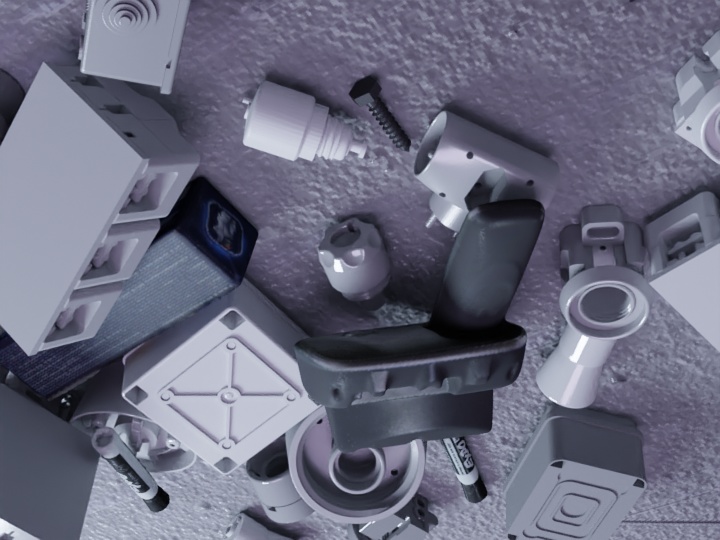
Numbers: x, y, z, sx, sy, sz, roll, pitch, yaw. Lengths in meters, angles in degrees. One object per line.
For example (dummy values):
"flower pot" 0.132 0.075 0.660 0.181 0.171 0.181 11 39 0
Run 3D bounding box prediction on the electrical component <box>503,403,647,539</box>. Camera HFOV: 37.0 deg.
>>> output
"electrical component" 0.162 0.161 0.824 0.078 0.057 0.113 14 132 -5

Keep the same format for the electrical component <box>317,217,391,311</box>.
"electrical component" 0.000 0.000 0.710 0.043 0.043 0.062 -10 131 16

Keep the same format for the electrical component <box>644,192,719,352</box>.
"electrical component" 0.278 0.016 0.677 0.105 0.060 0.186 -34 120 31

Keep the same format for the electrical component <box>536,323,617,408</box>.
"electrical component" 0.153 0.058 0.745 0.044 0.044 0.065 13 127 -5

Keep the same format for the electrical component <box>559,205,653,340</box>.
"electrical component" 0.156 0.007 0.687 0.058 0.057 0.078 -2 131 9

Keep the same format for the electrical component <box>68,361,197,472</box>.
"electrical component" -0.169 0.117 0.822 0.099 0.064 0.099 4 132 4

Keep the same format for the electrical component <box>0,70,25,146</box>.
"electrical component" -0.232 -0.090 0.650 0.045 0.055 0.045 4 132 4

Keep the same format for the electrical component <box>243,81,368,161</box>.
"electrical component" -0.034 -0.084 0.641 0.078 0.040 0.040 17 131 -8

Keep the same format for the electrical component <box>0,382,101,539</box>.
"electrical component" -0.278 0.127 0.733 0.186 0.105 0.060 38 118 -25

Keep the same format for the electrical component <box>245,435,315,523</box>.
"electrical component" -0.060 0.165 0.858 0.055 0.055 0.047 -12 125 17

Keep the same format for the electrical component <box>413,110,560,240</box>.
"electrical component" 0.068 -0.049 0.657 0.077 0.043 0.079 23 131 -13

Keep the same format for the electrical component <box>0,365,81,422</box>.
"electrical component" -0.303 0.109 0.834 0.105 0.060 0.186 -29 122 29

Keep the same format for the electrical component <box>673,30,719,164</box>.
"electrical component" 0.210 -0.092 0.591 0.058 0.057 0.078 28 129 -17

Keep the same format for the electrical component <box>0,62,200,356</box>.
"electrical component" -0.172 -0.037 0.647 0.089 0.062 0.150 43 115 17

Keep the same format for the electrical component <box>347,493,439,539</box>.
"electrical component" 0.022 0.210 0.893 0.066 0.048 0.055 33 120 -20

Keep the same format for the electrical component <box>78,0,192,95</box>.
"electrical component" -0.114 -0.153 0.552 0.048 0.099 0.099 7 133 -17

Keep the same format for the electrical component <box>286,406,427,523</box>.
"electrical component" -0.002 0.133 0.787 0.108 0.060 0.108 0 103 -1

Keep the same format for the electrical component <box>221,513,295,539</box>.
"electrical component" -0.088 0.242 0.939 0.065 0.044 0.044 36 126 -17

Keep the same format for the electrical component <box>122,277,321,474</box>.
"electrical component" -0.093 0.073 0.761 0.109 0.056 0.109 -38 119 14
